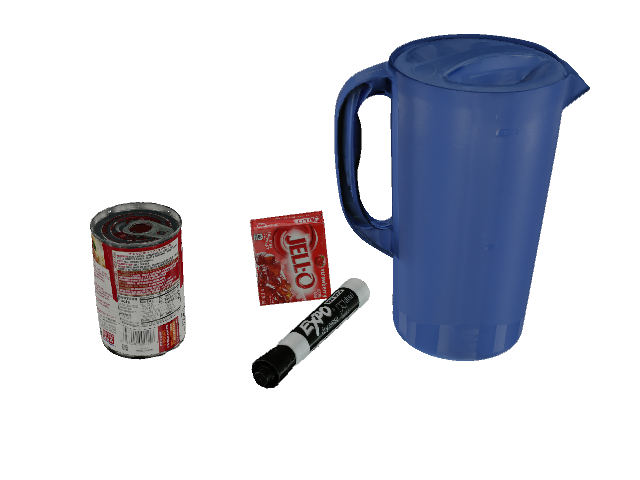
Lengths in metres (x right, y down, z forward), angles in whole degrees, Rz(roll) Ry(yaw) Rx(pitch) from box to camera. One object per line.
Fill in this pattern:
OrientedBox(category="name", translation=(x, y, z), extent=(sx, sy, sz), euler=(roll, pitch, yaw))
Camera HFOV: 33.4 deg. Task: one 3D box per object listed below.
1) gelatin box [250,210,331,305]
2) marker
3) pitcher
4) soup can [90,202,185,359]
OrientedBox(category="gelatin box", translation=(-0.029, 0.018, 1.062), extent=(0.073, 0.089, 0.030), euler=(-6, 28, -3))
OrientedBox(category="marker", translation=(-0.005, 0.055, 0.644), extent=(0.020, 0.020, 0.120), euler=(0, 22, 31))
OrientedBox(category="pitcher", translation=(0.104, -0.031, 0.835), extent=(0.149, 0.243, 0.144), euler=(23, 35, 35))
OrientedBox(category="soup can", translation=(-0.138, 0.031, 0.815), extent=(0.068, 0.102, 0.068), euler=(1, 28, -1))
